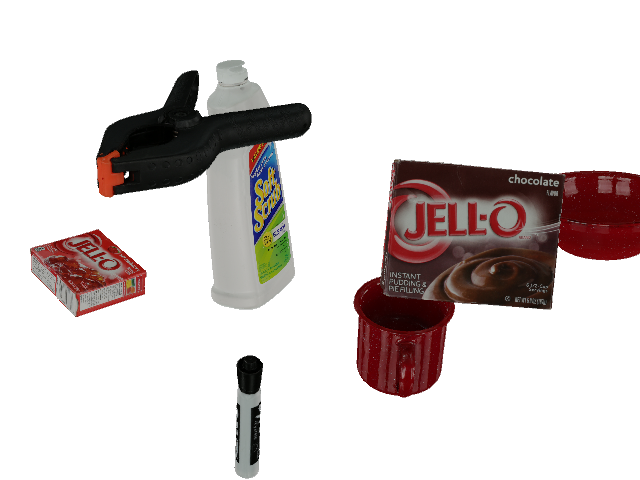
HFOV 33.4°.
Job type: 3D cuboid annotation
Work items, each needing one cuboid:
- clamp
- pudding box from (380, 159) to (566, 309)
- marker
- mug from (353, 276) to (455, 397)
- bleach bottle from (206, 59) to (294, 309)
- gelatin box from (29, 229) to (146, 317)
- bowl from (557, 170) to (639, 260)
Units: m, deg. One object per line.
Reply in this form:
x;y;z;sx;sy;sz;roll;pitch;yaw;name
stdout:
-0.103;-0.080;0.766;0.120;0.039;0.171;21;34;38;clamp
0.100;-0.005;0.706;0.113;0.090;0.039;4;8;0;pudding box
-0.053;0.131;0.789;0.020;0.121;0.020;3;39;-2;marker
0.076;0.097;0.991;0.093;0.081;0.117;0;33;-3;mug
-0.082;-0.061;1.116;0.068;0.251;0.102;9;28;29;bleach bottle
-0.215;0.028;0.986;0.073;0.030;0.089;-18;40;-36;gelatin box
0.293;-0.022;1.109;0.162;0.055;0.162;-3;23;1;bowl
